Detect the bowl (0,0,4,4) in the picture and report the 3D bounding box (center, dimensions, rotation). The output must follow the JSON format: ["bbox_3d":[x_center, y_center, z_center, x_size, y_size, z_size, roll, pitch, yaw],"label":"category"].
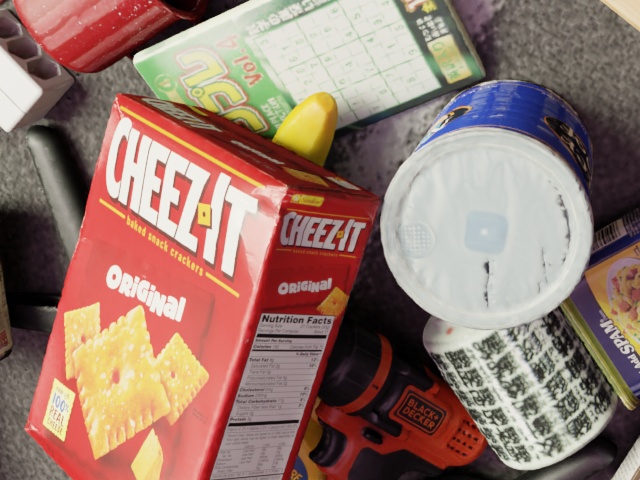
[{"bbox_3d":[-0.254,-0.212,0.654,0.162,0.055,0.162,5,109,14],"label":"bowl"}]

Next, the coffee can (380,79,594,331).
[{"bbox_3d":[0.096,-0.025,0.577,0.103,0.140,0.103,5,109,13],"label":"coffee can"}]

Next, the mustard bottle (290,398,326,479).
[{"bbox_3d":[-0.051,0.154,0.704,0.191,0.058,0.096,-45,89,4],"label":"mustard bottle"}]

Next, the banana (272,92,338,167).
[{"bbox_3d":[-0.017,-0.001,0.659,0.070,0.037,0.198,23,121,40],"label":"banana"}]

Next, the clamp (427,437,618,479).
[{"bbox_3d":[0.121,0.198,0.701,0.172,0.039,0.120,-14,99,17],"label":"clamp"}]

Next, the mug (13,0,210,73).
[{"bbox_3d":[-0.117,-0.145,0.631,0.082,0.093,0.117,-27,136,26],"label":"mug"}]

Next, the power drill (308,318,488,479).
[{"bbox_3d":[-0.004,0.141,0.643,0.184,0.057,0.187,33,92,-27],"label":"power drill"}]

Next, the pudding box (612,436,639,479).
[{"bbox_3d":[0.242,0.147,0.639,0.113,0.039,0.090,23,107,-8],"label":"pudding box"}]

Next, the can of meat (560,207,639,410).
[{"bbox_3d":[0.191,0.034,0.618,0.084,0.057,0.102,-32,98,19],"label":"can of meat"}]

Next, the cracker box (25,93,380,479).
[{"bbox_3d":[-0.074,0.046,0.578,0.164,0.071,0.214,30,108,44],"label":"cracker box"}]

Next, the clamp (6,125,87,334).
[{"bbox_3d":[-0.151,0.033,0.718,0.210,0.036,0.165,32,113,7],"label":"clamp"}]

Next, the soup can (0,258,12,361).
[{"bbox_3d":[-0.239,0.028,0.691,0.068,0.068,0.102,-1,103,15],"label":"soup can"}]

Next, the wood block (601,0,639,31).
[{"bbox_3d":[0.214,-0.128,0.541,0.206,0.090,0.091,38,113,-1],"label":"wood block"}]
